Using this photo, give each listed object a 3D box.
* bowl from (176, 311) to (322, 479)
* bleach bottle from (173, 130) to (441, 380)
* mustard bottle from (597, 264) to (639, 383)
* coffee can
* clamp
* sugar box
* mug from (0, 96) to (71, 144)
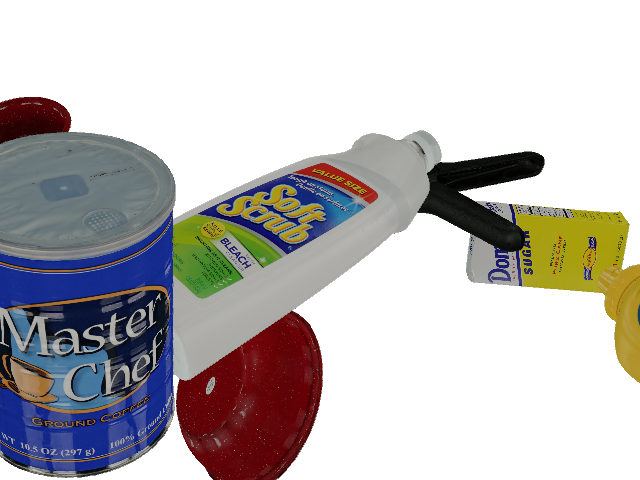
[{"bbox_3d":[-0.072,0.127,0.892,0.055,0.162,0.162,24,-15,-37],"label":"bowl"},{"bbox_3d":[-0.021,-0.011,0.734,0.250,0.068,0.103,-34,57,-25],"label":"bleach bottle"},{"bbox_3d":[0.233,0.064,0.631,0.096,0.058,0.192,-20,32,-20],"label":"mustard bottle"},{"bbox_3d":[-0.124,0.032,0.531,0.103,0.140,0.103,3,34,-3],"label":"coffee can"},{"bbox_3d":[0.106,-0.054,0.997,0.210,0.036,0.164,12,32,20],"label":"clamp"},{"bbox_3d":[0.265,0.009,1.257,0.176,0.093,0.048,3,21,0],"label":"sugar box"},{"bbox_3d":[-0.261,-0.075,0.950,0.093,0.081,0.117,-14,44,-9],"label":"mug"}]
